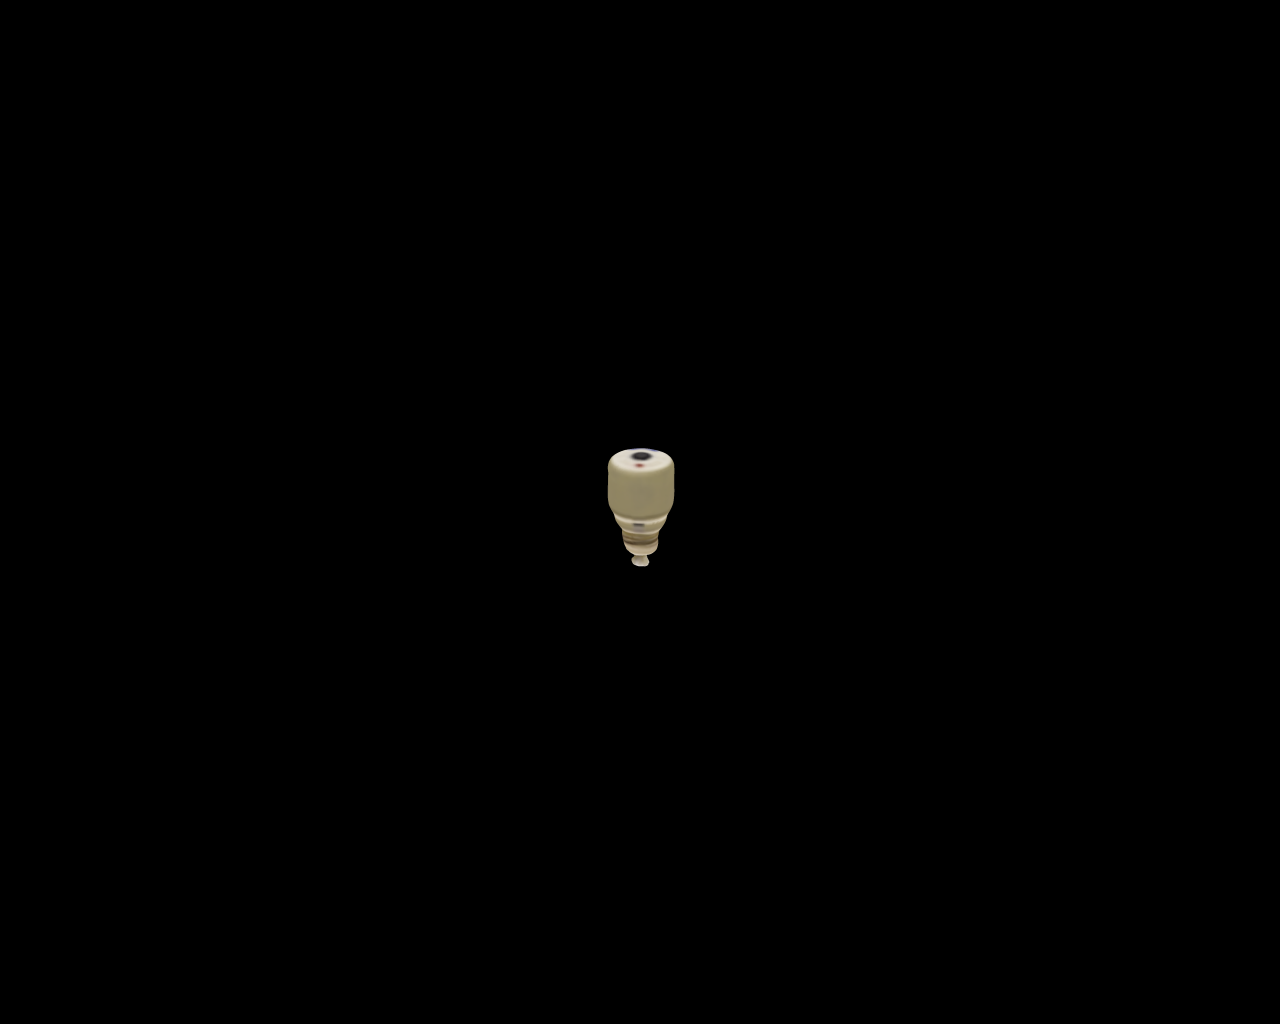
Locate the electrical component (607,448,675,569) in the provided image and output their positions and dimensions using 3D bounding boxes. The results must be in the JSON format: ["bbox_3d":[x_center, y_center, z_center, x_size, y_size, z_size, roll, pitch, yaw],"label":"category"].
[{"bbox_3d":[0.001,-0.003,0.650,0.040,0.078,0.040,0,26,0],"label":"electrical component"}]
